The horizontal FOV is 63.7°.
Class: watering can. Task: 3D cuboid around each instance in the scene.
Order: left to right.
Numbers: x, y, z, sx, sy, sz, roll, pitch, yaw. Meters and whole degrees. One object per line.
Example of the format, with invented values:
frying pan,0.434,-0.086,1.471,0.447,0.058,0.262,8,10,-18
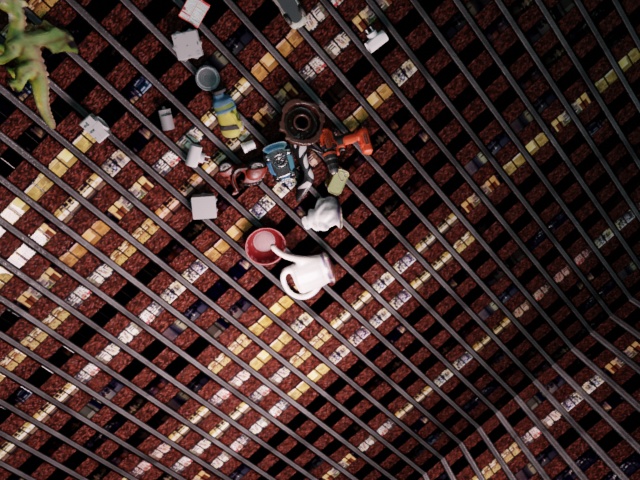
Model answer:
watering can,-0.060,0.112,2.071,0.224,0.106,0.340,-21,131,-3

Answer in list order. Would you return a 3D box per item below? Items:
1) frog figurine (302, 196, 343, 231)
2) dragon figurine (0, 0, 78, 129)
frog figurine,0.006,-0.102,2.022,0.159,0.121,0.139,-5,79,-1
dragon figurine,-0.901,-0.589,1.657,0.244,0.123,0.404,-35,114,-7
